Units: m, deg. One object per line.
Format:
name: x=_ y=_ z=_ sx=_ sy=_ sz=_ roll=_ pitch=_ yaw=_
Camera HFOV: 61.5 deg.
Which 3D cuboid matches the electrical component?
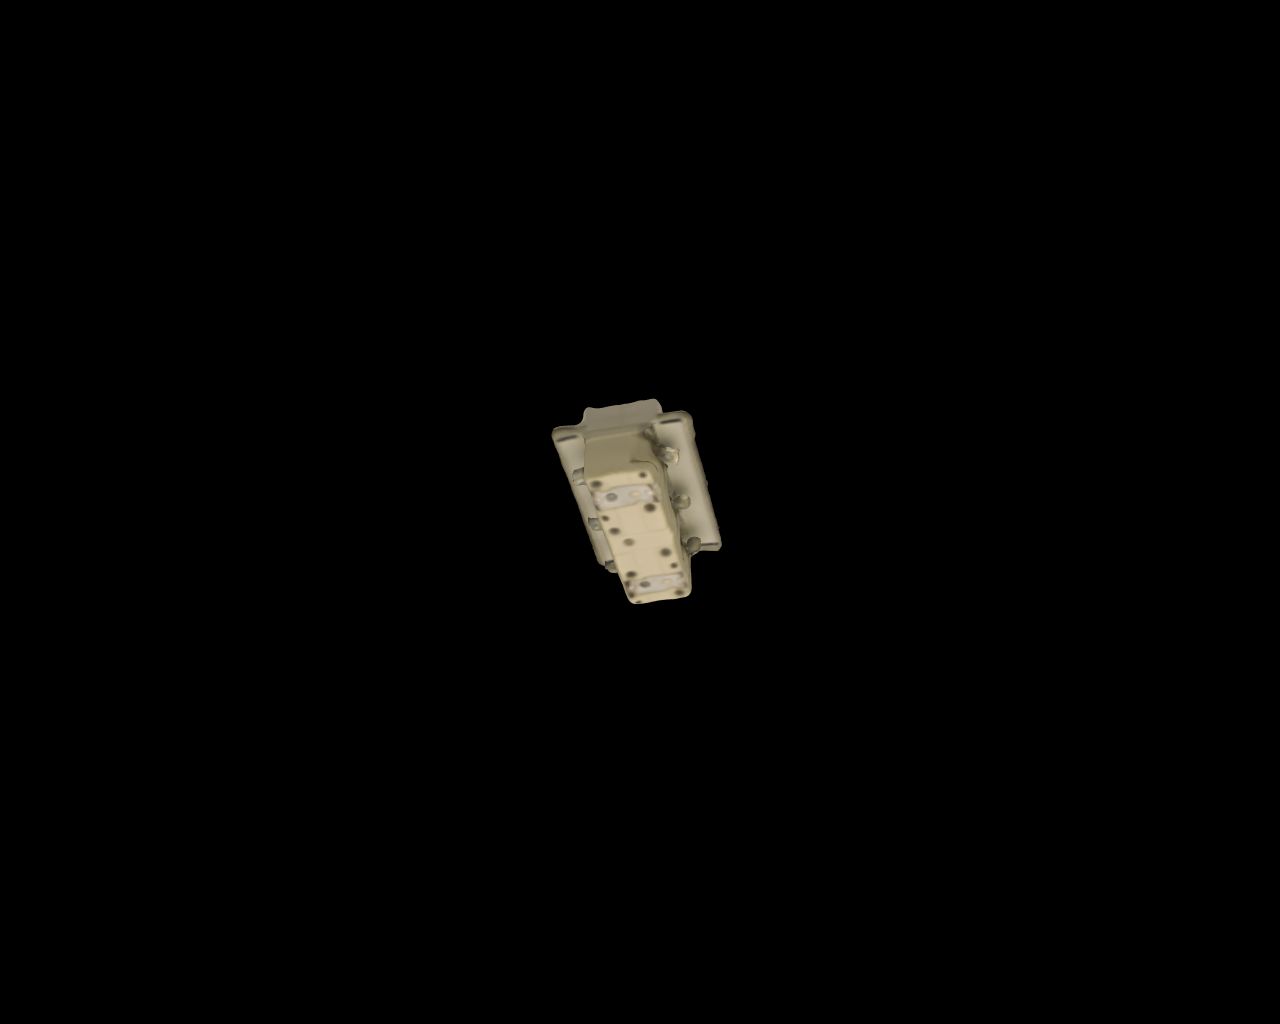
electrical component: x=0.001 y=-0.003 z=0.650 sx=0.079 sy=0.063 sz=0.121 roll=-8 pitch=-43 yaw=9
